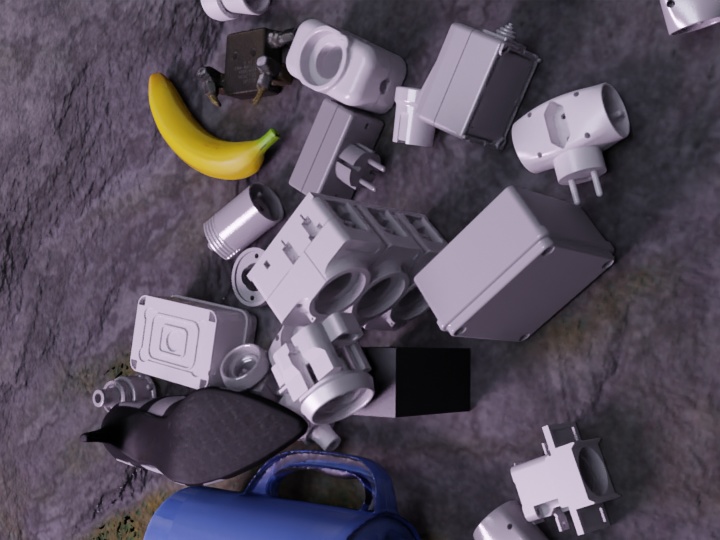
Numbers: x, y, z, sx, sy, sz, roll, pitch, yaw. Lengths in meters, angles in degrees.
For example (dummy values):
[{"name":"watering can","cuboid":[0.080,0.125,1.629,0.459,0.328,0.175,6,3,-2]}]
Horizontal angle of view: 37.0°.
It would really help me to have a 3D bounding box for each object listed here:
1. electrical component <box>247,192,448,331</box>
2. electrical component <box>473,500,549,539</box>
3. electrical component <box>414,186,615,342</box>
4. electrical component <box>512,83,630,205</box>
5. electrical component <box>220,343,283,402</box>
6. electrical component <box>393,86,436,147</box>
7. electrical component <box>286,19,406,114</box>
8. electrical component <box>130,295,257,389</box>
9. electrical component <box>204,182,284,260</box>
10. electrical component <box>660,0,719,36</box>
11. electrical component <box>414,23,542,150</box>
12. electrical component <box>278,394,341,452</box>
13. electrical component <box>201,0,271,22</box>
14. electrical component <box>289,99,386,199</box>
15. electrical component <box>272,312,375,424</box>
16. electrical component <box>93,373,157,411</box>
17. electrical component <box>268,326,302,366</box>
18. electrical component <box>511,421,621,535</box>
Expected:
[{"name":"electrical component","cuboid":[0.000,0.000,0.857,0.089,0.150,0.061,-51,58,23]},{"name":"electrical component","cuboid":[0.116,0.230,0.818,0.077,0.043,0.079,49,116,29]},{"name":"electrical component","cuboid":[0.115,-0.002,0.796,0.108,0.109,0.056,-45,59,26]},{"name":"electrical component","cuboid":[0.162,-0.089,0.807,0.077,0.043,0.079,-21,74,35]},{"name":"electrical component","cuboid":[-0.095,0.099,0.976,0.066,0.055,0.048,5,52,38]},{"name":"electrical component","cuboid":[0.047,-0.129,0.902,0.040,0.040,0.046,15,102,37]},{"name":"electrical component","cuboid":[-0.016,-0.179,0.941,0.095,0.059,0.053,33,107,34]},{"name":"electrical component","cuboid":[-0.160,0.069,1.035,0.113,0.057,0.078,10,93,38]},{"name":"electrical component","cuboid":[-0.115,-0.043,1.017,0.081,0.043,0.043,-36,66,30]},{"name":"electrical component","cuboid":[0.245,-0.213,0.749,0.079,0.044,0.077,-15,91,16]},{"name":"electrical component","cuboid":[0.093,-0.152,0.853,0.061,0.062,0.096,32,106,35]},{"name":"electrical component","cuboid":[-0.043,0.134,0.948,0.062,0.043,0.043,43,112,30]},{"name":"electrical component","cuboid":[-0.120,-0.265,1.037,0.055,0.045,0.045,1,87,38]},{"name":"electrical component","cuboid":[-0.008,-0.094,0.936,0.076,0.047,0.083,34,107,34]},{"name":"electrical component","cuboid":[-0.024,0.077,0.796,0.078,0.058,0.057,-42,61,28]},{"name":"electrical component","cuboid":[-0.241,0.129,1.090,0.048,0.062,0.048,-3,85,37]},{"name":"electrical component","cuboid":[-0.049,0.048,0.959,0.077,0.044,0.079,-43,62,27]},{"name":"electrical component","cuboid":[0.150,0.157,0.799,0.064,0.042,0.081,-28,70,35]}]
